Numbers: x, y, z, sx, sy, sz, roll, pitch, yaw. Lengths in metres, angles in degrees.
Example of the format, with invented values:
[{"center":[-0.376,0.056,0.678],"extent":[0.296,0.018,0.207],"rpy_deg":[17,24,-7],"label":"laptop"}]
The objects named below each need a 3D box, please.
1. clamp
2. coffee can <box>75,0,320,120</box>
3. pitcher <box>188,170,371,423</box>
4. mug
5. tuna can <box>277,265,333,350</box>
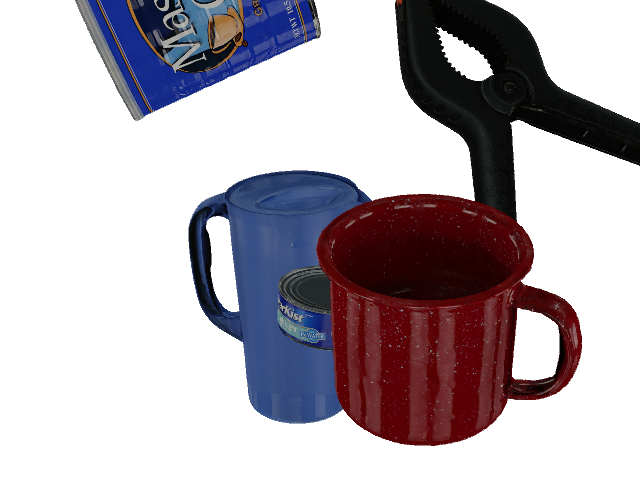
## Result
[{"center":[0.108,-0.078,0.661],"extent":[0.164,0.210,0.036],"rpy_deg":[-38,-10,-25],"label":"clamp"},{"center":[-0.084,-0.156,0.724],"extent":[0.140,0.103,0.103],"rpy_deg":[-25,2,-4],"label":"coffee can"},{"center":[-0.035,0.058,1.084],"extent":[0.144,0.243,0.149],"rpy_deg":[-19,28,-39],"label":"pitcher"},{"center":[0.057,0.038,0.473],"extent":[0.117,0.081,0.093],"rpy_deg":[10,33,20],"label":"mug"},{"center":[0.010,0.050,0.807],"extent":[0.086,0.034,0.086],"rpy_deg":[4,22,-2],"label":"tuna can"}]
